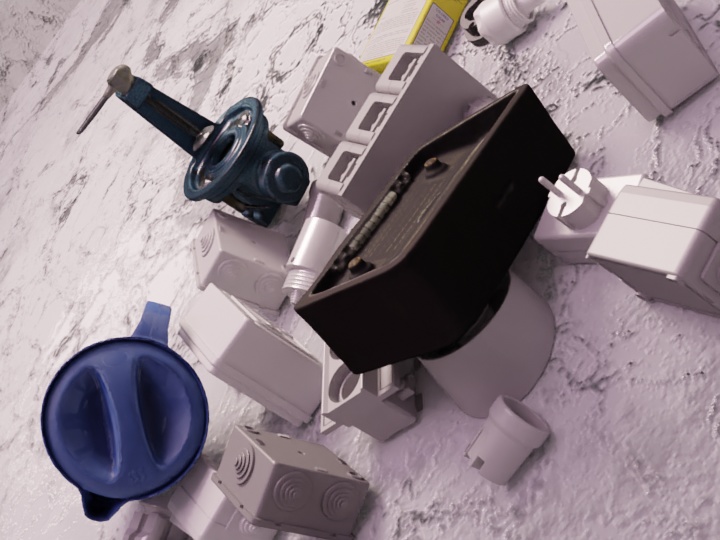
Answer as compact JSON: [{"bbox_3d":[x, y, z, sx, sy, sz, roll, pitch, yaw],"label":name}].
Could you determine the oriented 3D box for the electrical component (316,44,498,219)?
[{"bbox_3d":[0.041,-0.110,0.935,0.150,0.089,0.062,-59,30,-4],"label":"electrical component"}]

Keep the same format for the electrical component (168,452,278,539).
[{"bbox_3d":[-0.109,0.202,0.881,0.061,0.062,0.096,-59,30,-5],"label":"electrical component"}]

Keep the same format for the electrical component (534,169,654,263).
[{"bbox_3d":[0.152,-0.043,0.720,0.083,0.076,0.047,-1,61,56],"label":"electrical component"}]

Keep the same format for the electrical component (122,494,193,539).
[{"bbox_3d":[-0.175,0.233,0.953,0.078,0.058,0.057,-8,57,53],"label":"electrical component"}]

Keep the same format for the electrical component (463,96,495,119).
[{"bbox_3d":[0.110,-0.124,0.900,0.040,0.040,0.046,-51,25,9],"label":"electrical component"}]

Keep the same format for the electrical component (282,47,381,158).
[{"bbox_3d":[-0.015,-0.159,1.059,0.099,0.100,0.048,-65,18,-15],"label":"electrical component"}]

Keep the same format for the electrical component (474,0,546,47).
[{"bbox_3d":[0.137,-0.231,0.961,0.062,0.043,0.043,-28,40,39],"label":"electrical component"}]

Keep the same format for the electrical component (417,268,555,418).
[{"bbox_3d":[0.088,0.047,0.764,0.099,0.064,0.099,-39,21,18],"label":"electrical component"}]

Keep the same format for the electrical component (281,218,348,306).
[{"bbox_3d":[-0.046,-0.004,1.007,0.043,0.043,0.081,-7,56,53],"label":"electrical component"}]

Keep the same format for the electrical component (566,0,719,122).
[{"bbox_3d":[0.200,-0.170,0.772,0.057,0.078,0.113,-37,35,25],"label":"electrical component"}]

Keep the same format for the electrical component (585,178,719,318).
[{"bbox_3d":[0.196,-0.013,0.640,0.061,0.062,0.096,-61,30,-5],"label":"electrical component"}]

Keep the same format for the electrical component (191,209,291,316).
[{"bbox_3d":[-0.114,-0.010,1.059,0.048,0.100,0.099,-58,27,23],"label":"electrical component"}]

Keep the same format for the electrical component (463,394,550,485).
[{"bbox_3d":[0.094,0.110,0.695,0.046,0.040,0.040,-56,29,13],"label":"electrical component"}]

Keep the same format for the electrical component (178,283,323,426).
[{"bbox_3d":[-0.090,0.072,0.933,0.056,0.109,0.109,-54,29,-1],"label":"electrical component"}]

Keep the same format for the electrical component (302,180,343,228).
[{"bbox_3d":[-0.034,-0.060,1.050,0.040,0.040,0.046,-7,61,53],"label":"electrical component"}]

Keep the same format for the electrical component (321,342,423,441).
[{"bbox_3d":[0.009,0.066,0.837,0.079,0.063,0.121,-36,35,31],"label":"electrical component"}]

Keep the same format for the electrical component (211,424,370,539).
[{"bbox_3d":[-0.051,0.158,0.804,0.100,0.100,0.048,25,95,60],"label":"electrical component"}]
